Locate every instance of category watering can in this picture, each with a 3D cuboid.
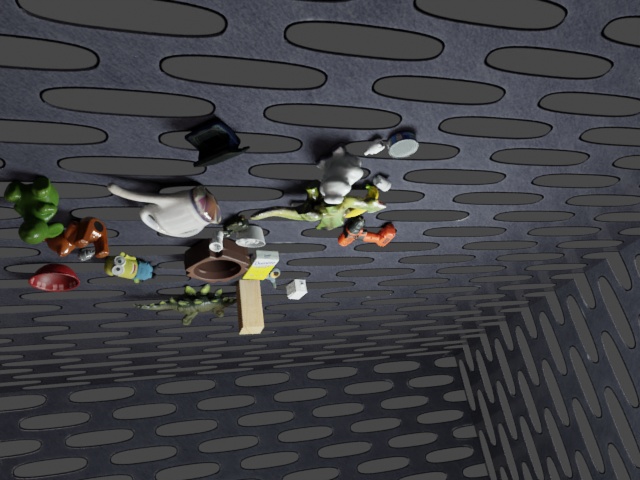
[{"bbox_3d":[-0.430,-0.097,1.500,0.223,0.106,0.342,-17,152,11],"label":"watering can"}]

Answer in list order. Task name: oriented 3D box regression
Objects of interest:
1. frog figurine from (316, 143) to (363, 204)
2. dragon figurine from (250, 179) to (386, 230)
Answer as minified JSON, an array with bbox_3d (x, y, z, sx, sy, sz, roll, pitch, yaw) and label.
[{"bbox_3d":[0.060,-0.172,1.462,0.136,0.163,0.121,-22,151,21],"label":"frog figurine"},{"bbox_3d":[0.005,-0.083,1.646,0.409,0.125,0.238,-14,150,9],"label":"dragon figurine"}]
